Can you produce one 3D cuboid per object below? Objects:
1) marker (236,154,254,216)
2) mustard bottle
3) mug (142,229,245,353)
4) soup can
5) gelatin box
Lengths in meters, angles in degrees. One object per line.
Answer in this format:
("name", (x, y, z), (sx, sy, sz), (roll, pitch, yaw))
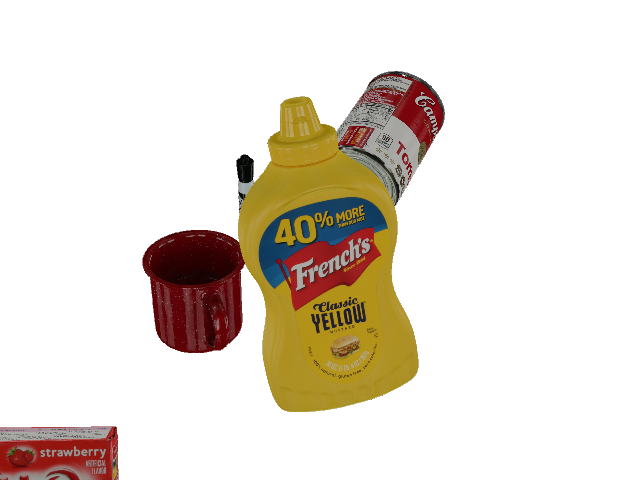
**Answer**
("marker", (-0.080, -0.039, 1.159), (0.020, 0.121, 0.020), (0, 35, 0))
("mustard bottle", (0.001, 0.007, 0.649), (0.096, 0.191, 0.058), (-13, 22, -7))
("mug", (-0.108, 0.055, 0.969), (0.093, 0.081, 0.117), (-16, 37, -22))
("soup can", (0.047, -0.074, 0.820), (0.069, 0.068, 0.102), (0, 41, 33))
("gelatin box", (-0.149, 0.134, 0.548), (0.089, 0.073, 0.030), (0, 5, -3))
